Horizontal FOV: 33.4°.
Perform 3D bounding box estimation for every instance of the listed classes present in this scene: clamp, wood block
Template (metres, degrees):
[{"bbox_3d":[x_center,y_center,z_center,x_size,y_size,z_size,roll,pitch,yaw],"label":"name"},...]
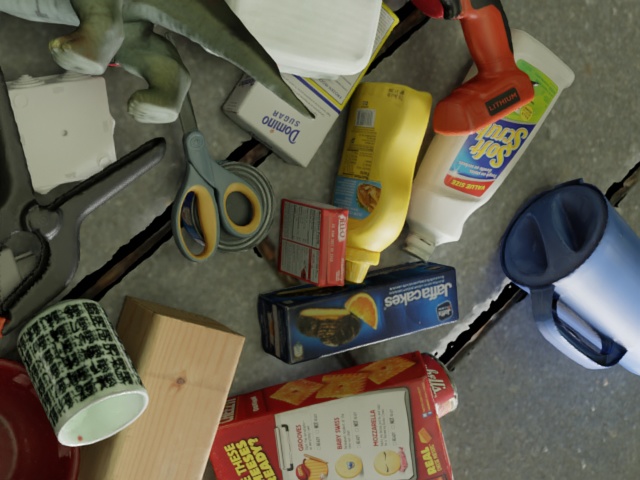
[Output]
[{"bbox_3d":[-0.234,-0.027,0.853,0.164,0.036,0.210,31,82,-31],"label":"clamp"},{"bbox_3d":[-0.151,0.166,0.956,0.090,0.090,0.206,18,89,-30],"label":"wood block"}]

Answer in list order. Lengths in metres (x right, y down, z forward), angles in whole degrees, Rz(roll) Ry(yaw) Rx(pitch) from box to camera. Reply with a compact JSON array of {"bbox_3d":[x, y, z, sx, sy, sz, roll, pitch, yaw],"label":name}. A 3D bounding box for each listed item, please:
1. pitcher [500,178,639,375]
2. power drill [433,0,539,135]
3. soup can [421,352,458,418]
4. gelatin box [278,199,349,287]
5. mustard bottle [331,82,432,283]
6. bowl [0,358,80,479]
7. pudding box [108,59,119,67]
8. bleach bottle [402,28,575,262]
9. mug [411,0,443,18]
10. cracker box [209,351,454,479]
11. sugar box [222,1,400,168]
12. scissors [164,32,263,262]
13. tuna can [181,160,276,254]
[{"bbox_3d":[0.316,0.061,1.181,0.149,0.145,0.242,-46,122,9],"label":"pitcher"},{"bbox_3d":[0.121,-0.193,0.959,0.184,0.057,0.187,-28,116,-30],"label":"power drill"},{"bbox_3d":[0.082,0.167,1.100,0.102,0.069,0.068,-24,109,-24],"label":"soup can"},{"bbox_3d":[-0.007,0.001,1.010,0.030,0.089,0.073,-1,99,-29],"label":"gelatin box"},{"bbox_3d":[0.051,-0.053,1.029,0.058,0.096,0.191,11,93,-33],"label":"mustard bottle"},{"bbox_3d":[-0.285,0.180,0.887,0.161,0.055,0.162,8,77,-36],"label":"bowl"},{"bbox_3d":[-0.171,-0.200,0.883,0.039,0.090,0.113,-10,103,-27],"label":"pudding box"},{"bbox_3d":[0.163,-0.089,1.109,0.102,0.068,0.251,32,85,-30],"label":"bleach bottle"},{"bbox_3d":[0.120,-0.280,1.041,0.081,0.093,0.117,-37,95,-14],"label":"mug"},{"bbox_3d":[0.014,0.213,1.019,0.214,0.072,0.164,-14,106,4],"label":"cracker box"},{"bbox_3d":[-0.008,-0.167,1.008,0.093,0.048,0.176,37,83,-30],"label":"sugar box"},{"bbox_3d":[-0.094,-0.080,0.949,0.096,0.016,0.202,-3,99,-30],"label":"scissors"},{"bbox_3d":[-0.086,-0.031,0.992,0.086,0.034,0.086,-5,101,-29],"label":"tuna can"}]
